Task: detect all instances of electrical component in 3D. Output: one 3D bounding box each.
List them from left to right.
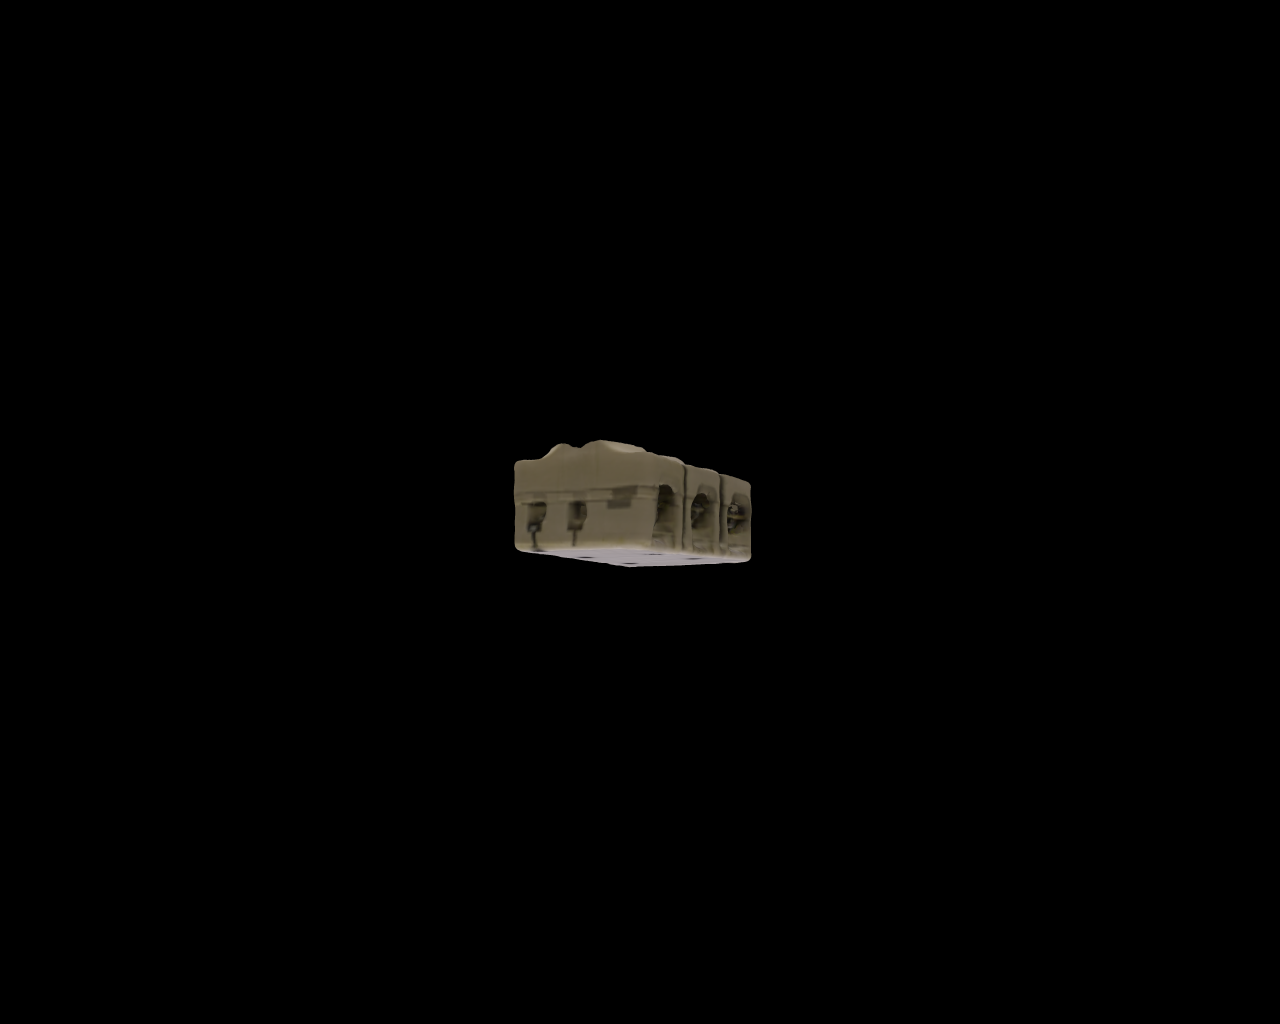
[{"bbox_3d":[0.001,-0.003,0.650,0.089,0.061,0.150,-4,-8,28],"label":"electrical component"}]
